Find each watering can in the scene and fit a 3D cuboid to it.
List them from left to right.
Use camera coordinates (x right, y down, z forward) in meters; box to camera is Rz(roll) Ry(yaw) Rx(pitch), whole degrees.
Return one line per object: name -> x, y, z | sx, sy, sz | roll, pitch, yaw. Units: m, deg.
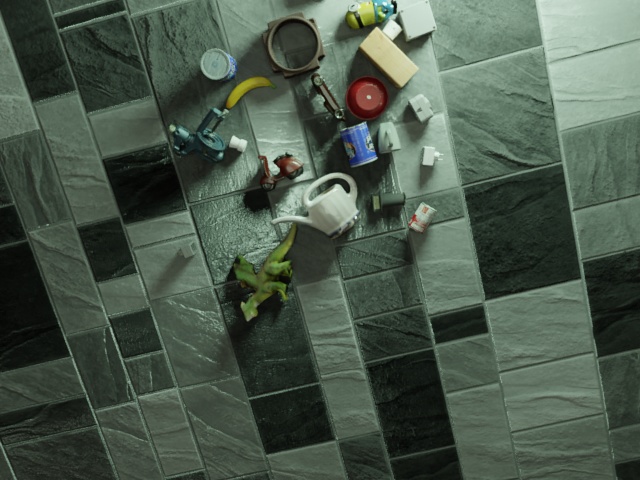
watering can -> 0.006, -0.097, 1.923 | 0.347, 0.105, 0.223 | -37, 99, 1

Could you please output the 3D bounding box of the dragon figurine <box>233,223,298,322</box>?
dragon figurine -> -0.222, 0.115, 1.987 | 0.243, 0.122, 0.409 | 9, 93, 8
